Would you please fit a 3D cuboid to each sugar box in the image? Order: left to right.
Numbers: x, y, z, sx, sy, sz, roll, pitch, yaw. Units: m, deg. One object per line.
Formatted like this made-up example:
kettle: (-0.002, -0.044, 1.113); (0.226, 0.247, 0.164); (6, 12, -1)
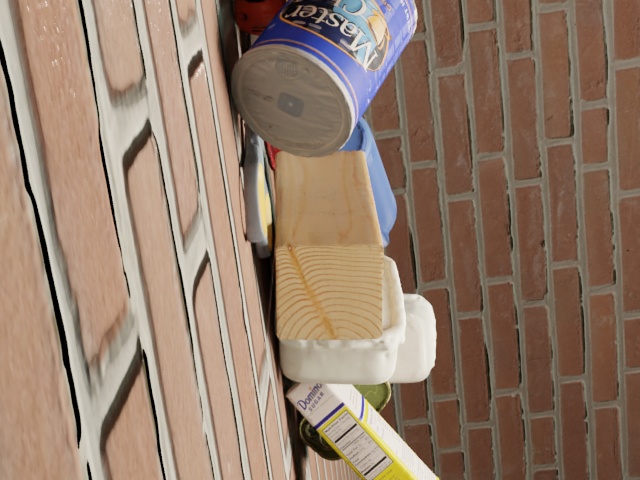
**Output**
sugar box: (0.042, 0.190, 1.015); (0.176, 0.048, 0.093); (45, 6, 0)

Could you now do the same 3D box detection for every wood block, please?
wood block: (0.004, -0.001, 0.962); (0.206, 0.090, 0.091); (-94, -176, -63)

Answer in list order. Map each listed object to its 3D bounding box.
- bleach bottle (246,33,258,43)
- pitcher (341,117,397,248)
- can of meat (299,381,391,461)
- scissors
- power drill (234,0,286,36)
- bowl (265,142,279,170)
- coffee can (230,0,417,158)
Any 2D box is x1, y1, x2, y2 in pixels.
bleach bottle: (-0.038, -0.265, 0.975); (0.068, 0.102, 0.251); (121, -43, -82)
pitcher: (0.025, -0.092, 1.494); (0.243, 0.149, 0.145); (69, 30, -66)
can of meat: (0.026, 0.181, 1.112); (0.102, 0.057, 0.084); (-51, 170, -10)
scissors: (-0.053, -0.071, 0.888); (0.096, 0.016, 0.201); (82, 4, -51)
power drill: (-0.057, -0.281, 0.850); (0.187, 0.057, 0.184); (72, 12, -74)
bowl: (-0.031, -0.154, 1.103); (0.162, 0.055, 0.162); (-6, 90, -87)
coffee can: (0.005, -0.148, 0.848); (0.103, 0.103, 0.140); (80, 31, -44)
